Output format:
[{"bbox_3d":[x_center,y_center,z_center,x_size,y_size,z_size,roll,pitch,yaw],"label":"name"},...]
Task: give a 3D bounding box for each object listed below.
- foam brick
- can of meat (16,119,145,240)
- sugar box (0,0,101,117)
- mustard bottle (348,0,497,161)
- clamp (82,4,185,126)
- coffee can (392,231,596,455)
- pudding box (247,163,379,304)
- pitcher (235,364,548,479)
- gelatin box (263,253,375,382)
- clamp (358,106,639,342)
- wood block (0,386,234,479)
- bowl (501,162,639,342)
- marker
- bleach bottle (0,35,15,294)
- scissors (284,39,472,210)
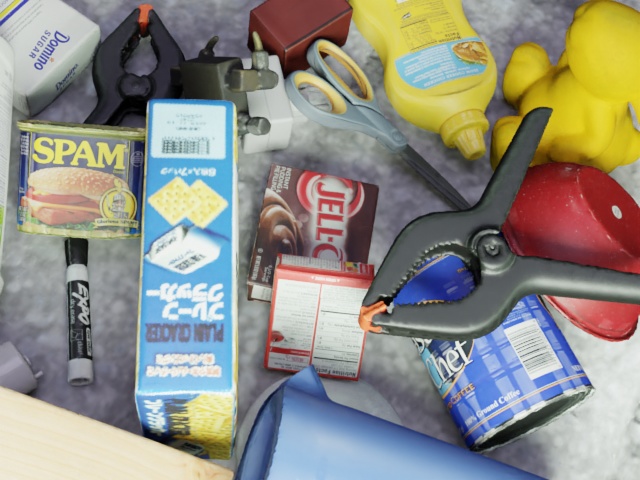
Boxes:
[{"bbox_3d":[-0.018,-0.184,0.927,0.078,0.053,0.051,-36,73,-22],"label":"foam brick"},{"bbox_3d":[-0.181,-0.047,0.819,0.102,0.057,0.084,4,99,-4],"label":"can of meat"},{"bbox_3d":[-0.282,-0.188,0.903,0.176,0.048,0.093,37,67,7],"label":"sugar box"},{"bbox_3d":[0.098,-0.153,0.920,0.096,0.058,0.192,-16,67,-11],"label":"mustard bottle"},{"bbox_3d":[-0.162,-0.115,0.885,0.120,0.039,0.171,-2,67,-13],"label":"clamp"},{"bbox_3d":[0.123,0.073,0.789,0.102,0.103,0.140,-21,68,-16],"label":"coffee can"},{"bbox_3d":[-0.006,0.001,0.845,0.090,0.039,0.113,11,64,-2],"label":"pudding box"},{"bbox_3d":[0.059,0.199,0.699,0.242,0.149,0.145,18,25,-8],"label":"pitcher"},{"bbox_3d":[-0.001,0.058,0.794,0.073,0.089,0.030,7,26,-2],"label":"gelatin box"},{"bbox_3d":[0.126,0.017,0.735,0.209,0.036,0.165,-33,72,-13],"label":"clamp"},{"bbox_3d":[-0.170,0.158,0.666,0.205,0.090,0.091,28,62,-30],"label":"wood block"},{"bbox_3d":[0.208,-0.005,0.816,0.162,0.055,0.162,29,38,-26],"label":"bowl"},{"bbox_3d":[-0.184,0.051,0.812,0.020,0.020,0.121,-4,64,-8],"label":"marker"},{"bbox_3d":[-0.272,-0.037,0.786,0.068,0.102,0.251,-6,76,15],"label":"bleach bottle"},{"bbox_3d":[0.045,-0.082,0.875,0.096,0.016,0.202,-27,76,-43],"label":"scissors"}]
